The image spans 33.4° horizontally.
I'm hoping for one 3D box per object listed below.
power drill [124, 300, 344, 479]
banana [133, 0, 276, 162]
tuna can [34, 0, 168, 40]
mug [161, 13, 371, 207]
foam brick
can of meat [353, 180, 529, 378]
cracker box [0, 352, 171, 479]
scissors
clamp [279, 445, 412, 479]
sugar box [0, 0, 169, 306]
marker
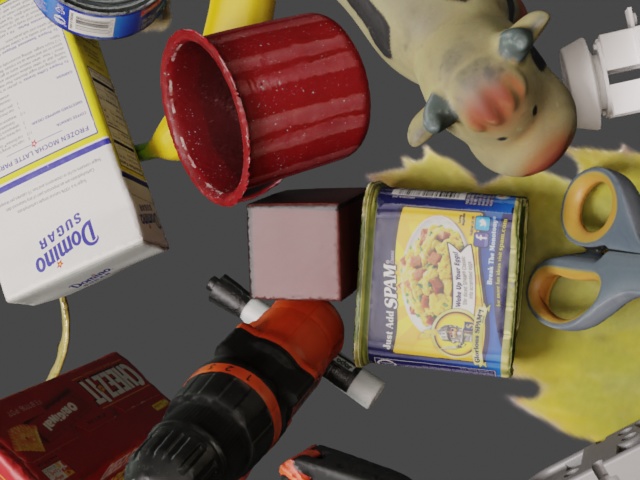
[{"bbox_3d":[-0.065,0.130,0.561,0.057,0.184,0.188,35,122,9],"label":"power drill"},{"bbox_3d":[-0.060,-0.125,0.615,0.070,0.037,0.198,24,101,14],"label":"banana"},{"bbox_3d":[-0.126,-0.159,0.612,0.086,0.034,0.086,5,70,-14],"label":"tuna can"},{"bbox_3d":[-0.029,-0.065,0.571,0.093,0.081,0.117,52,146,31],"label":"mug"},{"bbox_3d":[-0.004,0.001,0.586,0.053,0.078,0.051,0,99,16],"label":"foam brick"},{"bbox_3d":[0.066,0.021,0.577,0.084,0.057,0.102,5,96,15],"label":"can of meat"},{"bbox_3d":[-0.192,0.174,0.614,0.072,0.164,0.214,41,105,8],"label":"cracker box"},{"bbox_3d":[0.160,0.000,0.498,0.016,0.202,0.096,16,76,-20],"label":"scissors"},{"bbox_3d":[0.052,0.205,0.596,0.210,0.036,0.165,39,119,22],"label":"clamp"},{"bbox_3d":[-0.162,-0.058,0.631,0.093,0.048,0.176,-23,79,11],"label":"sugar box"},{"bbox_3d":[-0.017,0.057,0.625,0.121,0.020,0.020,33,103,12],"label":"marker"}]
